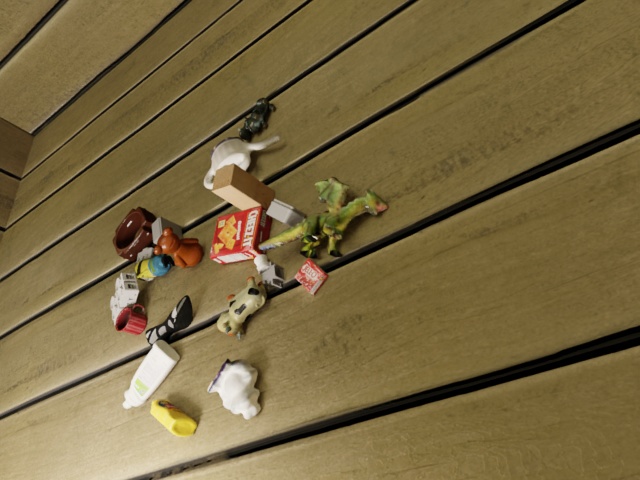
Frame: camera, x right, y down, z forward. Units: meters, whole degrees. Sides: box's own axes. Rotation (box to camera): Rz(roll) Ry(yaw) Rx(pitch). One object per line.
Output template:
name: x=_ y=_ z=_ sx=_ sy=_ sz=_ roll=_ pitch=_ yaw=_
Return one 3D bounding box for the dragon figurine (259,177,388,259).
dragon figurine: x=0.005 y=-0.078 z=1.557 sx=0.409 sy=0.120 sz=0.248 roll=-1 pitch=59 yaw=29

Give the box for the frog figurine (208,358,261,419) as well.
frog figurine: x=-0.224 y=0.427 z=1.478 sx=0.160 sy=0.121 sz=0.138 roll=35 pitch=80 yaw=10

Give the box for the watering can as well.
watering can: x=-0.307 y=-0.325 z=1.971 sx=0.346 sy=0.102 sz=0.229 roll=-35 pitch=39 yaw=7
